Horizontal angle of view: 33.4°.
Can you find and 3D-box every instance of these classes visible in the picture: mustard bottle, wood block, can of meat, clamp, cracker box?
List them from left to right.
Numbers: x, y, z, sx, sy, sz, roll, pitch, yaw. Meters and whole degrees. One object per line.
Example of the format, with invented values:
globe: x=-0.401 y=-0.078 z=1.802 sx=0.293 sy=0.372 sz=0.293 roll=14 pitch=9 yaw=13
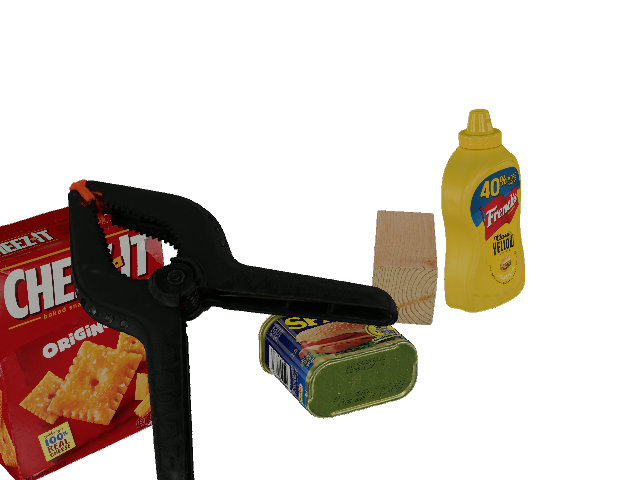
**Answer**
cracker box: x=-0.214 y=0.083 z=0.929 sx=0.163 sy=0.214 sz=0.072 roll=-21 pitch=32 yaw=-35
clamp: x=-0.070 y=0.028 z=0.621 sx=0.164 sy=0.210 sz=0.036 roll=-33 pitch=-30 yaw=-17
can of meat: x=0.014 y=0.091 z=0.837 sx=0.101 sy=0.057 sz=0.084 roll=-11 pitch=27 yaw=-25
wood block: x=0.124 y=0.036 z=1.587 sx=0.091 sy=0.090 sz=0.206 roll=4 pitch=24 yaw=3
mustard bottle: x=0.158 y=-0.033 z=1.041 sx=0.096 sy=0.191 sz=0.058 roll=-20 pitch=23 yaw=-39
